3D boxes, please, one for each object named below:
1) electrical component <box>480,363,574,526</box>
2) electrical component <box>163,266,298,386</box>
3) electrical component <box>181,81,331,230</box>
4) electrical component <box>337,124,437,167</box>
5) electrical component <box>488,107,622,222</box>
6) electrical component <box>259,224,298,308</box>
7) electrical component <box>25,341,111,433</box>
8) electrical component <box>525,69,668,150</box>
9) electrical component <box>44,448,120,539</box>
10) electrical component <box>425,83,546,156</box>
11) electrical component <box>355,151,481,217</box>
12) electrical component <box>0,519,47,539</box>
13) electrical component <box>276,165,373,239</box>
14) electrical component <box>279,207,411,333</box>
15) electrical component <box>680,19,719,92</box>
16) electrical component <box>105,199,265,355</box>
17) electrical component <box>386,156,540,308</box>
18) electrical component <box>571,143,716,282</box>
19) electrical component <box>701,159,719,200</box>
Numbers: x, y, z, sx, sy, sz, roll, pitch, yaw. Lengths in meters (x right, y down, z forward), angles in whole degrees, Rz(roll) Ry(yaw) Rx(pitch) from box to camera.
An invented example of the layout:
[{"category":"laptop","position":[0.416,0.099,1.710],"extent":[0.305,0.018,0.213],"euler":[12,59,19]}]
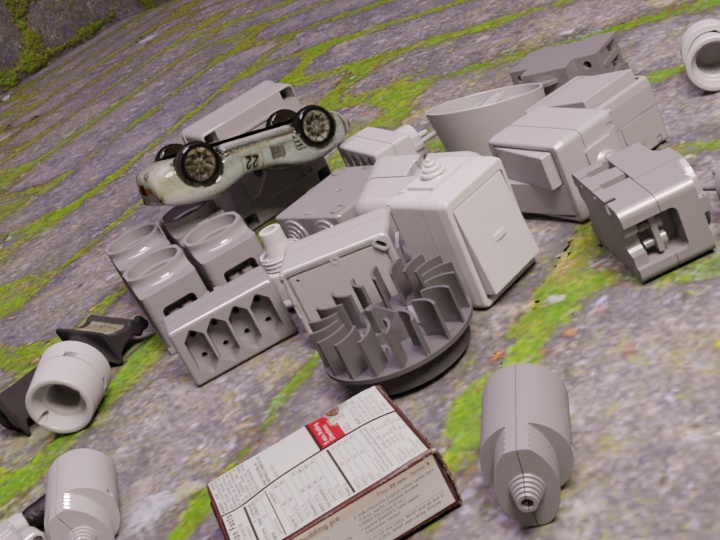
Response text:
[{"category":"electrical component","position":[0.078,0.084,0.505],"extent":[0.043,0.043,0.081],"euler":[-19,23,17]},{"category":"electrical component","position":[-0.100,0.035,0.801],"extent":[0.083,0.047,0.075],"euler":[-29,22,-7]},{"category":"electrical component","position":[-0.099,-0.111,1.042],"extent":[0.109,0.108,0.056],"euler":[-35,27,-21]},{"category":"electrical component","position":[0.035,-0.106,0.967],"extent":[0.076,0.047,0.083],"euler":[-32,23,-15]},{"category":"electrical component","position":[0.143,-0.074,0.759],"extent":[0.061,0.061,0.096],"euler":[-35,24,-20]},{"category":"electrical component","position":[-0.056,-0.005,0.822],"extent":[0.048,0.062,0.048],"euler":[-22,23,10]},{"category":"electrical component","position":[-0.219,0.089,0.803],"extent":[0.055,0.055,0.047],"euler":[-21,26,13]},{"category":"electrical component","position":[0.172,-0.113,0.816],"extent":[0.062,0.061,0.096],"euler":[-35,24,-20]},{"category":"electrical component","position":[-0.164,0.143,0.636],"extent":[0.043,0.043,0.081],"euler":[-28,22,-4]},{"category":"electrical component","position":[0.111,-0.127,0.908],"extent":[0.099,0.064,0.099],"euler":[-22,22,10]},{"category":"electrical component","position":[0.048,-0.046,0.790],"extent":[0.095,0.053,0.059],"euler":[0,49,31]},{"category":"electrical component","position":[-0.202,0.174,0.608],"extent":[0.066,0.048,0.055],"euler":[-38,18,-27]},{"category":"electrical component","position":[-0.008,-0.046,0.878],"extent":[0.100,0.048,0.100],"euler":[2,35,49]},{"category":"electrical component","position":[0.000,0.000,0.751],"extent":[0.096,0.061,0.061],"euler":[-21,23,12]},{"category":"electrical component","position":[0.278,-0.171,0.851],"extent":[0.045,0.045,0.055],"euler":[-18,23,19]},{"category":"electrical component","position":[-0.150,-0.006,0.928],"extent":[0.105,0.060,0.186],"euler":[-31,23,-12]},{"category":"electrical component","position":[0.068,-0.031,0.699],"extent":[0.061,0.096,0.062],"euler":[6,39,48]},{"category":"electrical component","position":[0.176,-0.039,0.662],"extent":[0.056,0.050,0.089],"euler":[-26,22,3]},{"category":"electrical component","position":[0.239,-0.054,0.637],"extent":[0.077,0.043,0.079],"euler":[-39,25,-30]}]
